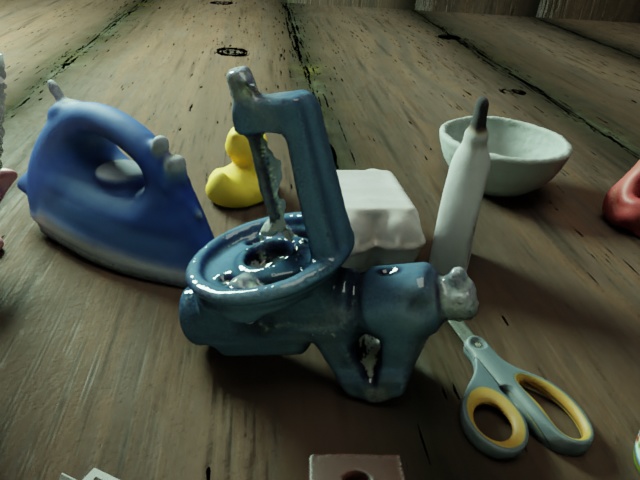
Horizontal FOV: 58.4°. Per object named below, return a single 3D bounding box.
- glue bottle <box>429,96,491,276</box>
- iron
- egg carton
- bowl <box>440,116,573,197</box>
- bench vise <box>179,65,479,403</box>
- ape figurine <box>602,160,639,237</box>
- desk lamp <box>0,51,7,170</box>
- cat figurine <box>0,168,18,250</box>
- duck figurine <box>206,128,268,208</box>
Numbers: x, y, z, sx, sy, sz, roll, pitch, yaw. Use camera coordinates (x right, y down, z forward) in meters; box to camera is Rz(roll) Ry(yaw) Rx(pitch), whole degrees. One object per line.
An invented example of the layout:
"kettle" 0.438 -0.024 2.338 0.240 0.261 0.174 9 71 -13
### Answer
"glue bottle" 0.138 -0.050 0.544 0.037 0.173 0.078 14 31 16
"iron" -0.183 -0.060 0.549 0.257 0.141 0.119 23 35 29
"egg carton" 0.040 -0.023 0.587 0.107 0.069 0.150 -2 30 -11
"bowl" 0.234 -0.102 0.747 0.167 0.075 0.167 3 30 -2
"bench vise" 0.003 -0.005 0.398 0.207 0.220 0.121 1 30 -5
"ape figurine" 0.380 -0.057 0.672 0.078 0.092 0.076 -13 34 -28
"desk lamp" -0.319 -0.033 0.410 0.204 0.214 0.117 -13 34 -27
"cat figurine" -0.336 -0.036 0.509 0.127 0.118 0.067 9 30 7
"duck figurine" -0.092 -0.092 0.674 0.077 0.086 0.105 16 32 20
